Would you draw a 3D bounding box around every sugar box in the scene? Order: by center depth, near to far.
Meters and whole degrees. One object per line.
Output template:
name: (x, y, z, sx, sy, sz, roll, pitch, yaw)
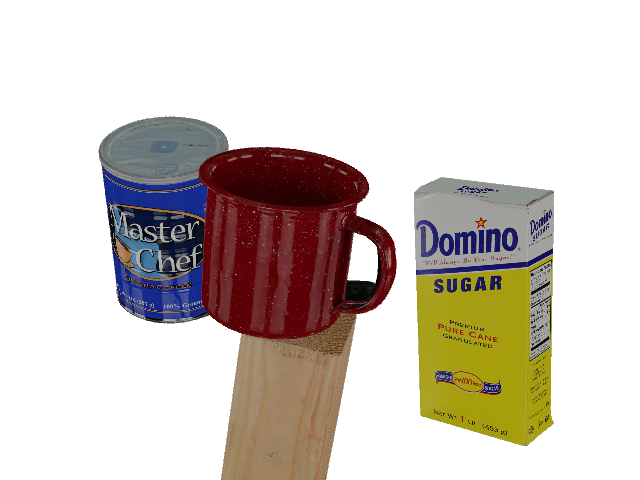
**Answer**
sugar box: (0.115, 0.048, 0.753, 0.093, 0.176, 0.048, 9, 23, 38)

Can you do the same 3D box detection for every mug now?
mug: (-0.013, 0.005, 0.588, 0.117, 0.081, 0.093, 16, 25, 21)

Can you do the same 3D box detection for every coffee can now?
coffee can: (-0.125, -0.018, 0.885, 0.103, 0.140, 0.103, 0, 33, 0)

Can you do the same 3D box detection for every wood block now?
wood block: (-0.033, 0.165, 0.970, 0.090, 0.206, 0.090, 12, 23, 6)

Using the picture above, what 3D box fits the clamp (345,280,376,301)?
clamp: (-0.060, 0.064, 1.163, 0.210, 0.036, 0.164, 16, 31, 25)
